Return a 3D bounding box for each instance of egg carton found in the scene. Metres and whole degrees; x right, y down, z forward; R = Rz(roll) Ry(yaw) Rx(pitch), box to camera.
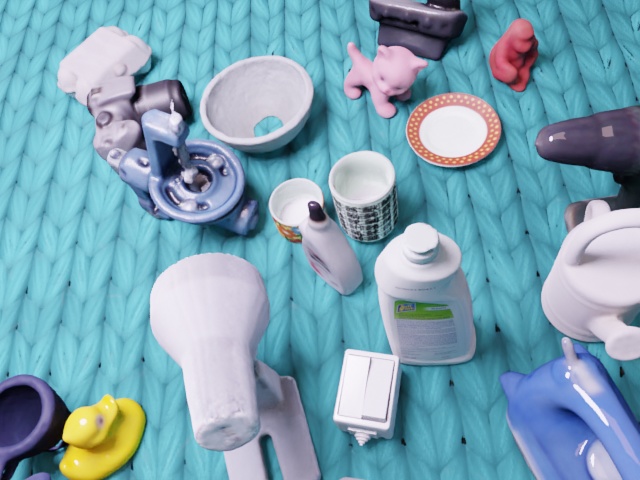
[{"bbox_3d":[-0.355,-0.286,0.950,0.107,0.069,0.150,30,71,24],"label":"egg carton"}]

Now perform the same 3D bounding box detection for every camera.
[{"bbox_3d":[-0.269,-0.191,0.864,0.137,0.101,0.143,-16,60,2],"label":"camera"}]

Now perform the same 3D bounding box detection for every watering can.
[{"bbox_3d":[0.297,0.034,0.582,0.101,0.194,0.172,-20,60,0],"label":"watering can"}]

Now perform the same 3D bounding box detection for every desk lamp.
[{"bbox_3d":[-0.083,0.143,0.579,0.118,0.214,0.203,-20,60,-1],"label":"desk lamp"}]

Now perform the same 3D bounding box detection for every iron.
[{"bbox_3d":[0.272,0.211,0.519,0.118,0.142,0.258,-23,60,-3],"label":"iron"}]

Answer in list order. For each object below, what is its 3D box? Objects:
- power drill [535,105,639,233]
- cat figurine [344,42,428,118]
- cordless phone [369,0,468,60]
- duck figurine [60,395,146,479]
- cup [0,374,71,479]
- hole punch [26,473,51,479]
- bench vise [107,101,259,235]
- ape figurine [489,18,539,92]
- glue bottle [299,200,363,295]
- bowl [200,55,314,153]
[{"bbox_3d":[0.336,-0.067,0.622,0.229,0.209,0.075,-10,60,5],"label":"power drill"},{"bbox_3d":[0.089,-0.243,0.817,0.127,0.118,0.067,35,72,25],"label":"cat figurine"},{"bbox_3d":[0.142,-0.370,0.839,0.147,0.185,0.094,17,66,19],"label":"cordless phone"},{"bbox_3d":[-0.256,0.219,0.643,0.077,0.086,0.105,33,72,25],"label":"duck figurine"},{"bbox_3d":[-0.326,0.222,0.649,0.091,0.095,0.118,1,62,11],"label":"cup"},{"bbox_3d":[-0.307,0.311,0.598,0.101,0.091,0.108,-16,60,2],"label":"hole punch"},{"bbox_3d":[-0.195,-0.086,0.723,0.207,0.220,0.121,1,61,11],"label":"bench vise"},{"bbox_3d":[0.279,-0.271,0.813,0.078,0.092,0.076,-31,60,-7],"label":"ape figurine"},{"bbox_3d":[0.006,0.002,0.664,0.078,0.173,0.037,36,73,26],"label":"glue bottle"},{"bbox_3d":[-0.086,-0.187,0.843,0.167,0.075,0.167,-4,61,8],"label":"bowl"}]
